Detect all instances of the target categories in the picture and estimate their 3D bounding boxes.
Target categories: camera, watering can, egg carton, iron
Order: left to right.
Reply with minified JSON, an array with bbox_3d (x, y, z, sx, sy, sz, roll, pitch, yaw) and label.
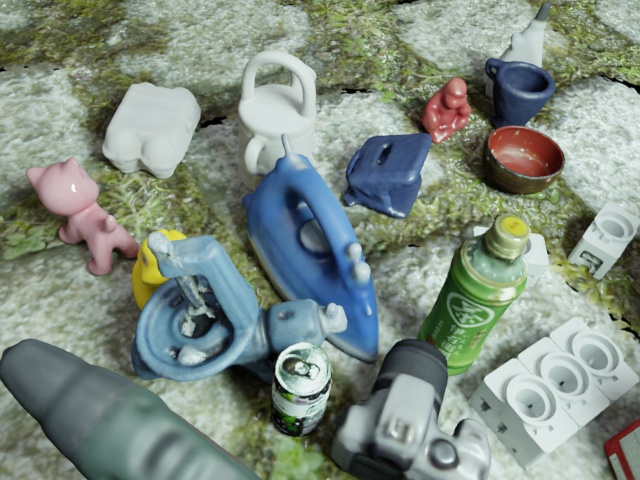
[{"bbox_3d":[-0.227,-0.153,0.788,0.107,0.069,0.150,8,51,-1],"label":"egg carton"},{"bbox_3d":[-0.055,-0.162,0.738,0.101,0.194,0.173,2,51,-5],"label":"watering can"},{"bbox_3d":[0.006,0.002,0.648,0.119,0.141,0.257,-21,57,-22],"label":"iron"},{"bbox_3d":[0.097,0.168,0.554,0.143,0.101,0.137,20,52,9],"label":"camera"}]

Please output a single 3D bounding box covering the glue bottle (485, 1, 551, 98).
[{"bbox_3d":[0.326,-0.298,0.913,0.078,0.173,0.037,11,51,2],"label":"glue bottle"}]

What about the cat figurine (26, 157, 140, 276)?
[{"bbox_3d":[-0.273,-0.039,0.659,0.127,0.118,0.067,36,56,20],"label":"cat figurine"}]

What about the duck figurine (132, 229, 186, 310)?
[{"bbox_3d":[-0.175,0.023,0.643,0.077,0.086,0.104,8,51,-1],"label":"duck figurine"}]

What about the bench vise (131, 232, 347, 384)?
[{"bbox_3d":[-0.082,0.056,0.542,0.208,0.220,0.121,-16,55,-19],"label":"bench vise"}]

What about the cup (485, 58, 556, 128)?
[{"bbox_3d":[0.296,-0.224,0.900,0.092,0.095,0.117,-33,62,-29],"label":"cup"}]

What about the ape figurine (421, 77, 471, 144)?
[{"bbox_3d":[0.196,-0.205,0.872,0.078,0.092,0.076,1,51,-6],"label":"ape figurine"}]

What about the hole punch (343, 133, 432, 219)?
[{"bbox_3d":[0.090,-0.097,0.772,0.101,0.091,0.109,19,51,8],"label":"hole punch"}]

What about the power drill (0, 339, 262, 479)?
[{"bbox_3d":[-0.130,0.184,0.441,0.229,0.208,0.076,26,53,13],"label":"power drill"}]
